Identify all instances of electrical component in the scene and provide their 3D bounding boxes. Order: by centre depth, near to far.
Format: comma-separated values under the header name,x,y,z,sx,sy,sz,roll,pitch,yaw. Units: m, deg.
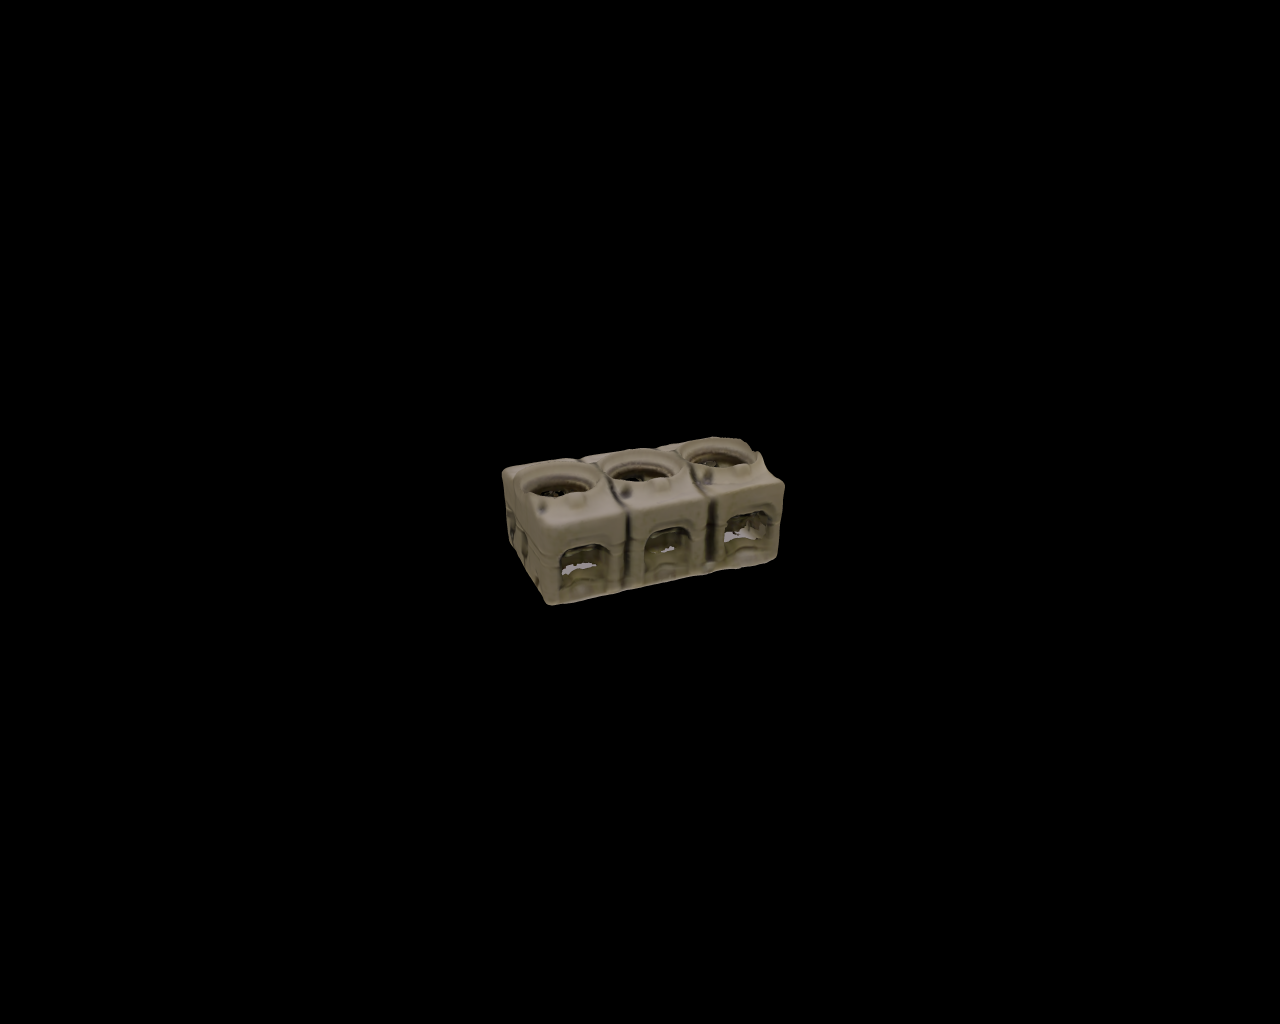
name,x,y,z,sx,sy,sz,roll,pitch,yaw
electrical component,0.001,-0.003,0.650,0.150,0.061,0.089,-10,28,-20
